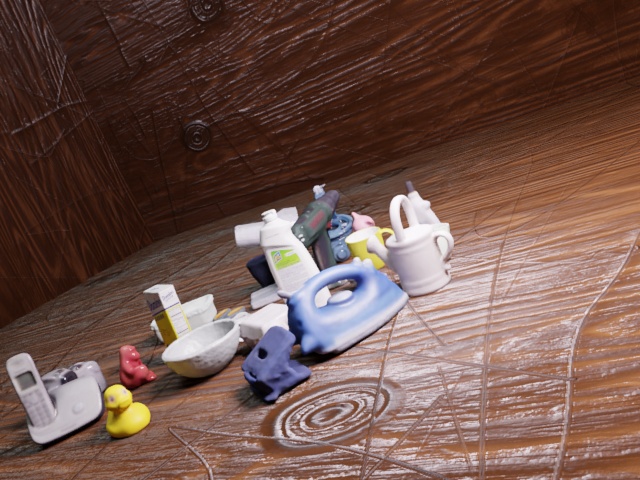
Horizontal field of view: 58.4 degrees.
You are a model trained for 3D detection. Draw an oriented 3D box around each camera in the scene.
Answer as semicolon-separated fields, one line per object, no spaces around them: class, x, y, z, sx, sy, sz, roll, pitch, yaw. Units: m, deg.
camera;-0.577;0.333;1.273;0.136;0.101;0.143;-17;13;23

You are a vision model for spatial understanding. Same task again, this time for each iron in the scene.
iron;0.043;0.107;1.064;0.259;0.141;0.118;-28;13;-24

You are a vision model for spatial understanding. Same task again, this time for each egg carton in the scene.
egg carton;-0.093;0.180;1.162;0.107;0.069;0.150;-30;14;-33

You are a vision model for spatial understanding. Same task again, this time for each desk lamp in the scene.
desk lamp;-0.120;0.040;1.478;0.203;0.214;0.118;-23;12;-3

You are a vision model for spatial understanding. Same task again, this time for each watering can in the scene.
watering can;0.175;0.007;1.139;0.172;0.194;0.101;-19;12;13

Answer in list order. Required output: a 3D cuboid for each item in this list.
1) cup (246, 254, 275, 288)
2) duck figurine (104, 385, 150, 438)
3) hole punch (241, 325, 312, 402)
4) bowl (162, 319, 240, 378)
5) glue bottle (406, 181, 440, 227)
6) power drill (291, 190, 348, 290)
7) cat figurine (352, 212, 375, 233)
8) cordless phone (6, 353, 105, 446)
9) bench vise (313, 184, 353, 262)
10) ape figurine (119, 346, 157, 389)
cup;-0.138;0.089;1.583;0.117;0.095;0.092;-10;17;44
duck figurine;-0.365;0.306;1.050;0.078;0.086;0.104;-31;15;-36
hole punch;-0.083;0.207;0.970;0.101;0.091;0.108;-27;13;-23
bowl;-0.231;0.231;1.167;0.167;0.075;0.167;-21;12;5
glue bottle;0.240;-0.060;1.369;0.078;0.173;0.037;-16;14;26
power drill;0.013;0.005;1.405;0.075;0.208;0.230;-13;15;36
cat figurine;0.119;-0.028;1.585;0.067;0.118;0.127;-23;12;-4
cordless phone;-0.526;0.297;1.138;0.148;0.185;0.094;-25;12;-13
bench vise;0.018;-0.055;1.634;0.121;0.220;0.207;-25;12;-14
ape figurine;-0.410;0.274;1.259;0.076;0.092;0.077;-23;12;-3
